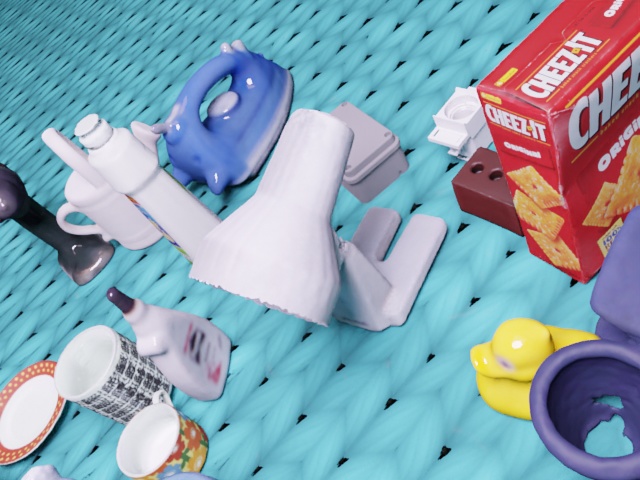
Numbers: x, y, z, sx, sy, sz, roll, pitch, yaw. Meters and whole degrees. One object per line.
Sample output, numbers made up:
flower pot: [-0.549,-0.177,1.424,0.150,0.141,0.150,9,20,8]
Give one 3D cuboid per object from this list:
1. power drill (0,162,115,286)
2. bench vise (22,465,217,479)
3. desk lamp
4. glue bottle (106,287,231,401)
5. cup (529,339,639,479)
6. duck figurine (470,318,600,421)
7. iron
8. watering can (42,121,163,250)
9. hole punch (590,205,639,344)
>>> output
power drill: [-0.386,-0.029,0.776,0.228,0.209,0.076,27,73,41]
bench vise: [-0.111,0.243,0.397,0.121,0.220,0.206,-42,46,-5]
desk lamp: [0.005,0.002,0.519,0.117,0.214,0.203,13,64,37]
glue bottle: [-0.150,0.095,0.566,0.037,0.174,0.078,-15,50,20]
cup: [0.207,0.118,0.394,0.118,0.095,0.091,-42,46,-5]
duck figurine: [0.167,0.090,0.445,0.104,0.086,0.077,-18,49,18]
iron: [-0.131,-0.192,0.798,0.118,0.142,0.258,9,61,35]
watering can: [-0.285,-0.085,0.770,0.100,0.195,0.173,14,64,37]
hole punch: [0.265,0.038,0.424,0.100,0.091,0.109,19,67,39]
